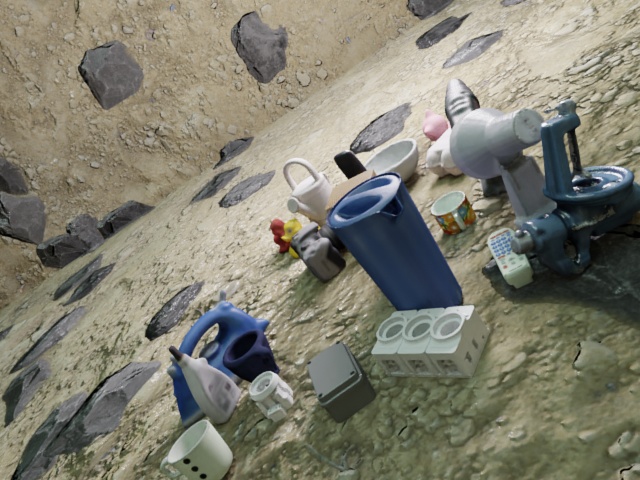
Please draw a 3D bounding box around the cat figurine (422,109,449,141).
[{"bbox_3d":[0.308,-0.283,1.425,0.128,0.118,0.067,-40,23,-10],"label":"cat figurine"}]

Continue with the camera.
[{"bbox_3d":[0.012,0.005,1.302,0.137,0.101,0.143,-38,22,-6],"label":"camera"}]

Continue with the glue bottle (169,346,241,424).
[{"bbox_3d":[-0.216,0.252,1.041,0.037,0.173,0.078,-21,27,32],"label":"glue bottle"}]

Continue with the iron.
[{"bbox_3d":[-0.224,0.228,1.142,0.118,0.142,0.259,-7,36,50],"label":"iron"}]

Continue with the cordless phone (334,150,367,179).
[{"bbox_3d":[0.068,-0.124,1.365,0.147,0.185,0.094,-23,26,28],"label":"cordless phone"}]

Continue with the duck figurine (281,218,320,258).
[{"bbox_3d":[-0.052,-0.017,1.457,0.105,0.086,0.077,-43,23,-17],"label":"duck figurine"}]

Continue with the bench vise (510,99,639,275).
[{"bbox_3d":[0.352,-0.070,0.805,0.208,0.220,0.121,-46,24,-22],"label":"bench vise"}]

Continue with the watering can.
[{"bbox_3d":[-0.025,-0.126,1.491,0.100,0.194,0.173,-27,24,20],"label":"watering can"}]

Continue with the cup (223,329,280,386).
[{"bbox_3d":[-0.109,0.225,1.045,0.117,0.095,0.092,-8,35,48],"label":"cup"}]

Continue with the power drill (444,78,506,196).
[{"bbox_3d":[0.312,-0.201,1.137,0.075,0.209,0.229,-26,24,22],"label":"power drill"}]

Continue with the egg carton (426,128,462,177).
[{"bbox_3d":[0.319,-0.211,1.332,0.150,0.069,0.107,-46,25,-24],"label":"egg carton"}]

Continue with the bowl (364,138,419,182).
[{"bbox_3d":[0.187,-0.180,1.453,0.167,0.075,0.167,-30,23,14],"label":"bowl"}]

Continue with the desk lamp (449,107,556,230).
[{"bbox_3d":[0.332,-0.123,0.948,0.118,0.214,0.202,-40,23,-10],"label":"desk lamp"}]

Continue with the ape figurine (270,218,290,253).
[{"bbox_3d":[-0.099,-0.017,1.515,0.076,0.092,0.077,-38,22,-4],"label":"ape figurine"}]
